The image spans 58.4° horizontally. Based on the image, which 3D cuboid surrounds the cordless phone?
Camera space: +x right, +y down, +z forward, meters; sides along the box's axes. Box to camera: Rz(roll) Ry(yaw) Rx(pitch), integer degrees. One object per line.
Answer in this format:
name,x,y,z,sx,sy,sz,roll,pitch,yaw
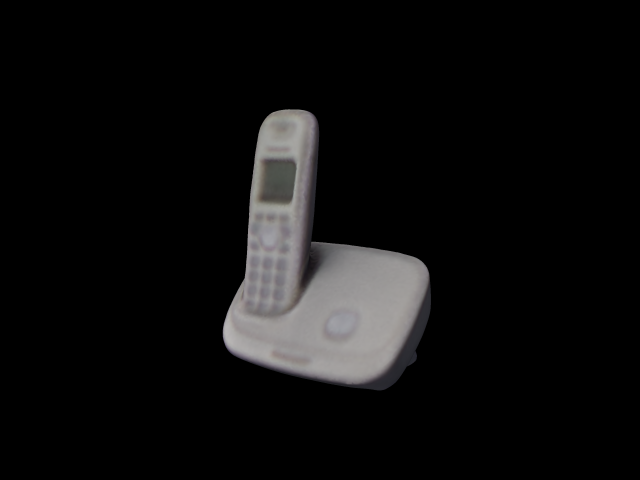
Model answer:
cordless phone,0.004,0.001,0.400,0.147,0.185,0.094,6,11,31
